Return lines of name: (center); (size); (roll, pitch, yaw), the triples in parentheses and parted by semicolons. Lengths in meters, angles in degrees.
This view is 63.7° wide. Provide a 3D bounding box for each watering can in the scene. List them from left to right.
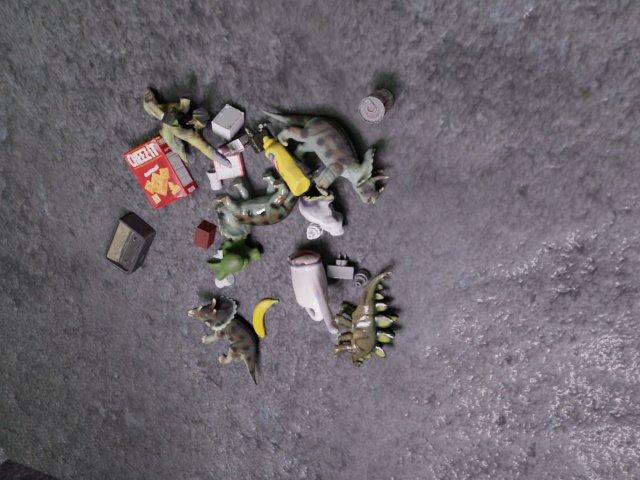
watering can: (-0.018, 0.147, 1.579); (0.104, 0.349, 0.222); (-14, 101, -15)

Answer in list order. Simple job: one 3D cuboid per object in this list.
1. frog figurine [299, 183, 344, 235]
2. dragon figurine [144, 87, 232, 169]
frog figurine: (0.005, -0.077, 1.532); (0.139, 0.124, 0.156); (31, 143, 46)
dragon figurine: (-0.414, -0.321, 1.568); (0.412, 0.123, 0.239); (50, 158, 7)
